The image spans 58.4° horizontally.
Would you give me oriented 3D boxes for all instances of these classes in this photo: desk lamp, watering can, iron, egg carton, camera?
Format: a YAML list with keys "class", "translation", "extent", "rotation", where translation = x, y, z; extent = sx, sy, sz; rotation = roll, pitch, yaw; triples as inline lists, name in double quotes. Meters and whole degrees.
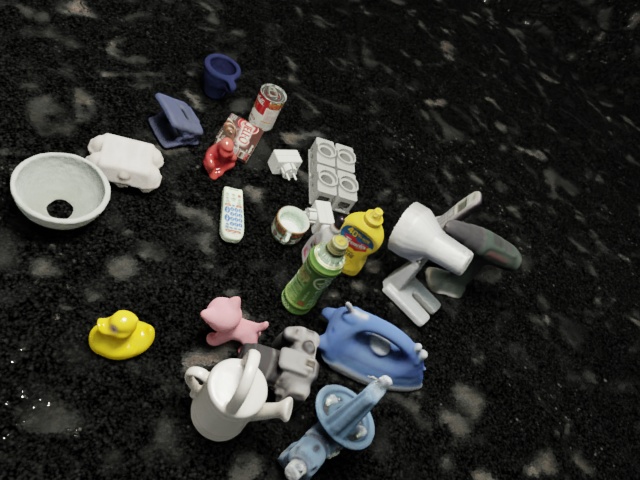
- class: "desk lamp"
  translation: [0.226, 0.048, 1.263]
  extent: [0.203, 0.213, 0.118]
  rotation: [45, 46, 9]
- class: "watering can"
  translation: [-0.128, 0.243, 0.919]
  extent: [0.173, 0.194, 0.101]
  rotation: [10, 51, -23]
- class: "iron"
  translation: [0.122, 0.208, 1.127]
  extent: [0.258, 0.141, 0.119]
  rotation: [27, 46, -8]
- class: "egg carton"
  translation: [-0.398, -0.155, 1.168]
  extent: [0.151, 0.069, 0.107]
  rotation: [11, 50, -22]
- class: "camera"
  translation: [-0.075, 0.216, 1.036]
  extent: [0.137, 0.100, 0.143]
  rotation: [21, 47, -14]

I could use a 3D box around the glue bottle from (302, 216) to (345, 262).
- class: "glue bottle"
  translation: [0.011, 0.004, 1.203]
  extent: [0.037, 0.173, 0.078]
  rotation: [4, 53, -27]

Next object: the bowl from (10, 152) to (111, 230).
- class: "bowl"
  translation: [-0.478, -0.078, 1.057]
  extent: [0.168, 0.074, 0.167]
  rotation: [16, 49, -18]

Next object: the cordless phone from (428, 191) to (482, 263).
- class: "cordless phone"
  translation: [0.328, -0.031, 1.404]
  extent: [0.094, 0.185, 0.147]
  rotation: [23, 47, -11]

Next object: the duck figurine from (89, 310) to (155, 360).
- class: "duck figurine"
  translation: [-0.326, 0.150, 0.955]
  extent: [0.105, 0.086, 0.077]
  rotation: [5, 53, -27]

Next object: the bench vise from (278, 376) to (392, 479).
- class: "bench vise"
  translation: [0.037, 0.314, 0.939]
  extent: [0.121, 0.219, 0.208]
  rotation: [33, 46, -2]

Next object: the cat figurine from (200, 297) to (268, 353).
- class: "cat figurine"
  translation: [-0.155, 0.147, 1.033]
  extent: [0.128, 0.117, 0.067]
  rotation: [20, 47, -15]

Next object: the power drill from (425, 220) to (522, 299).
- class: "power drill"
  translation: [0.339, 0.047, 1.332]
  extent: [0.230, 0.208, 0.075]
  rotation: [14, 49, -20]

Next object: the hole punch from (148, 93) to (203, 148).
- class: "hole punch"
  translation: [-0.320, -0.274, 1.292]
  extent: [0.101, 0.091, 0.108]
  rotation: [-17, 65, -38]

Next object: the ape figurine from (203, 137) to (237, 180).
- class: "ape figurine"
  translation: [-0.220, -0.192, 1.283]
  extent: [0.078, 0.092, 0.076]
  rotation: [0, 55, -29]

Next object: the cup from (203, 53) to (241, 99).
- class: "cup"
  translation: [-0.246, -0.389, 1.423]
  extent: [0.092, 0.095, 0.117]
  rotation: [-13, 63, -36]
